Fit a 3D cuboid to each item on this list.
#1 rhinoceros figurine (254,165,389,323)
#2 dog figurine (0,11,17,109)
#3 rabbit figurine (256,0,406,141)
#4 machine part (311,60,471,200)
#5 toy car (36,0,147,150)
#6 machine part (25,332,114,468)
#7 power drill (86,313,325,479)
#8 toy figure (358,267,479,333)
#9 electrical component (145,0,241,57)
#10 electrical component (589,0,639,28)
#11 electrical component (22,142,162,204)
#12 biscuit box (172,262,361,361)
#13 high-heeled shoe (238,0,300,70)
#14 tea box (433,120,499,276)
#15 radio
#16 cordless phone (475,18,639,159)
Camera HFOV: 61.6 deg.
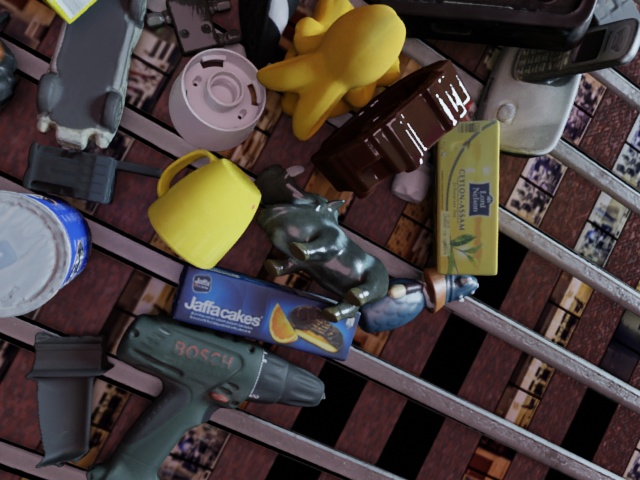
[{"bbox_3d":[-0.001,-0.002,0.579,0.190,0.073,0.112,45,54,2],"label":"rhinoceros figurine"},{"bbox_3d":[-0.390,-0.168,0.473,0.219,0.108,0.191,-43,101,-13],"label":"dog figurine"},{"bbox_3d":[0.015,-0.185,0.548,0.162,0.173,0.121,-38,107,-14],"label":"rabbit figurine"},{"bbox_3d":[0.074,-0.117,0.572,0.179,0.179,0.056,-43,107,-9],"label":"machine part"},{"bbox_3d":[-0.224,-0.187,0.535,0.073,0.056,0.201,13,83,-17],"label":"toy car"},{"bbox_3d":[-0.263,0.167,0.563,0.084,0.039,0.138,4,91,-21],"label":"machine part"},{"bbox_3d":[-0.132,0.197,0.580,0.232,0.086,0.207,31,89,-14],"label":"power drill"},{"bbox_3d":[0.117,0.066,0.649,0.154,0.064,0.058,-18,83,-13],"label":"toy figure"},{"bbox_3d":[-0.136,-0.229,0.579,0.094,0.021,0.063,-18,99,-15],"label":"electrical component"},{"bbox_3d":[0.312,-0.270,0.654,0.058,0.115,0.134,-36,102,-6],"label":"electrical component"},{"bbox_3d":[-0.225,-0.061,0.541,0.119,0.075,0.047,12,91,-19],"label":"electrical component"},{"bbox_3d":[-0.060,0.079,0.601,0.203,0.059,0.062,17,89,-16],"label":"biscuit box"},{"bbox_3d":[-0.003,-0.302,0.588,0.145,0.086,0.248,-1,114,-33],"label":"high-heeled shoe"},{"bbox_3d":[0.167,-0.050,0.625,0.068,0.098,0.169,-1,100,10],"label":"tea box"},{"bbox_3d":[0.183,-0.285,0.578,0.230,0.073,0.131,15,93,22],"label":"radio"},{"bbox_3d":[0.274,-0.168,0.614,0.089,0.184,0.146,21,88,-21],"label":"cordless phone"}]
